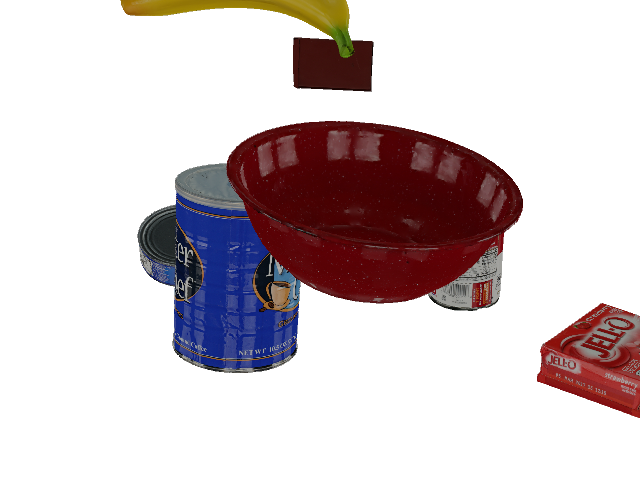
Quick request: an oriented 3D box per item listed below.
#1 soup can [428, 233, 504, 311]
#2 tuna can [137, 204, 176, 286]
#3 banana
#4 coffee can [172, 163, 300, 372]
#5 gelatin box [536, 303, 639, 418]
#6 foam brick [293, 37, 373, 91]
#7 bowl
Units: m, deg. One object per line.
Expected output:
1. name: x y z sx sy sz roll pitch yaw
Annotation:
1. soup can: 0.131 0.004 0.959 0.068 0.102 0.068 -1 24 0
2. tuna can: -0.136 0.005 1.050 0.086 0.034 0.086 2 44 -2
3. banana: -0.058 -0.192 0.838 0.198 0.069 0.037 12 -40 17
4. coffee can: -0.065 0.020 0.846 0.103 0.140 0.103 3 20 -1
5. gelatin box: 0.194 0.076 0.691 0.073 0.030 0.089 19 27 36
6. foam brick: 0.012 -0.180 1.092 0.078 0.051 0.053 2 11 -6
7. bowl: 0.027 -0.011 0.590 0.162 0.055 0.162 6 27 -3
